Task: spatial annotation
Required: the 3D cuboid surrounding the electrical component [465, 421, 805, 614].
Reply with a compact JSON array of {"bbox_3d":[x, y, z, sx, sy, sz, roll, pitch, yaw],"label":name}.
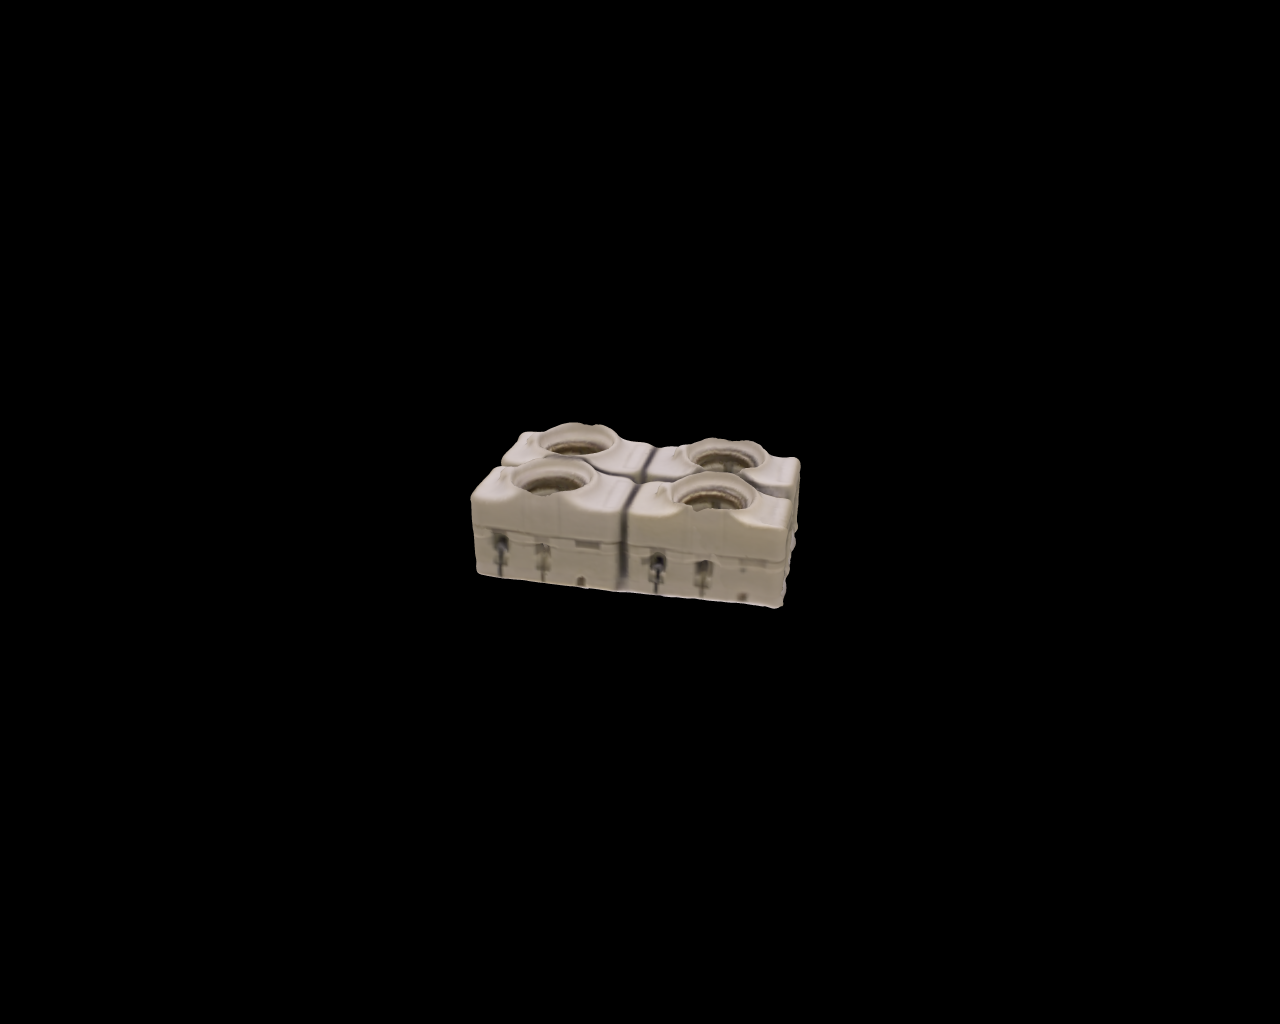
[{"bbox_3d":[0.001,-0.003,0.650,0.186,0.060,0.106,6,28,12],"label":"electrical component"}]
